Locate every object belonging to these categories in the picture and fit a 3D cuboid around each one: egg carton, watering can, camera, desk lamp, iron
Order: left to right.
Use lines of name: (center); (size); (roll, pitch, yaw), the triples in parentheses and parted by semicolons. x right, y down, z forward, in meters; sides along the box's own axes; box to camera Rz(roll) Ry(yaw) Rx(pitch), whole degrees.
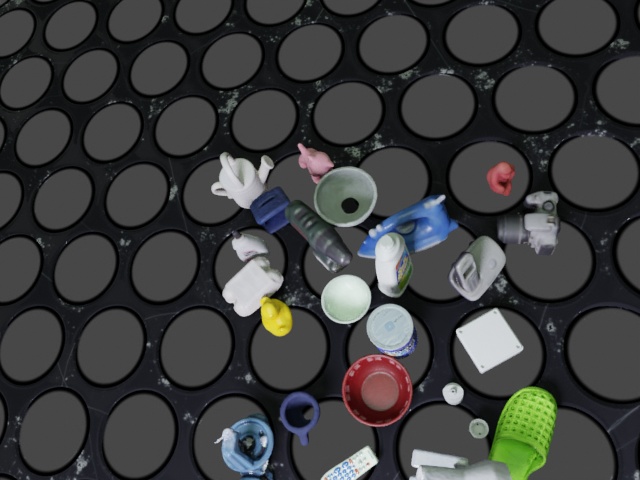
watering can: (-0.207, -0.170, 1.514); (0.173, 0.194, 0.100); (-42, 66, -4)
egg carton: (-0.171, 0.120, 1.467); (0.150, 0.069, 0.107); (-45, 67, -5)
iron: (0.200, -0.034, 1.393); (0.258, 0.142, 0.118); (-24, 66, 4)
desk lamp: (0.273, 0.490, 1.143); (0.202, 0.214, 0.118); (5, 72, 16)
camera: (0.488, -0.044, 1.349); (0.136, 0.101, 0.143); (1, 71, 14)

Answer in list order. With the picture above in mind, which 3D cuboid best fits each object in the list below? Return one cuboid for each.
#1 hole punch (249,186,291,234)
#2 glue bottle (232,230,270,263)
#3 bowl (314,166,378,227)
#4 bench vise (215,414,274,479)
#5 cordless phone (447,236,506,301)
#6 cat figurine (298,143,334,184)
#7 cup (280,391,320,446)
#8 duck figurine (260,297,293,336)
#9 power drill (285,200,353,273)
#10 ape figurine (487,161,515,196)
hole punch: (-0.132, -0.086, 1.521); (0.108, 0.091, 0.101); (-35, 66, 0)
glue bottle: (-0.187, 0.011, 1.454); (0.078, 0.173, 0.037); (-21, 67, 6)
bowl: (0.072, -0.102, 1.486); (0.167, 0.075, 0.167); (-4, 69, 12)
bench vise: (-0.153, 0.481, 1.247); (0.121, 0.220, 0.207); (-24, 66, 5)
cordless phone: (0.355, 0.049, 1.301); (0.094, 0.185, 0.148); (34, 81, 23)
cat figurine: (-0.014, -0.211, 1.524); (0.067, 0.118, 0.127); (-41, 66, -3)
cup: (-0.033, 0.411, 1.312); (0.091, 0.095, 0.117); (-15, 67, 8)
duck figurine: (-0.115, 0.186, 1.420); (0.077, 0.086, 0.104); (-32, 66, 1)
power drill: (0.013, 0.005, 1.388); (0.075, 0.209, 0.229); (-44, 66, -4)
ape figurine: (0.448, -0.161, 1.406); (0.078, 0.092, 0.076); (-41, 66, -3)
